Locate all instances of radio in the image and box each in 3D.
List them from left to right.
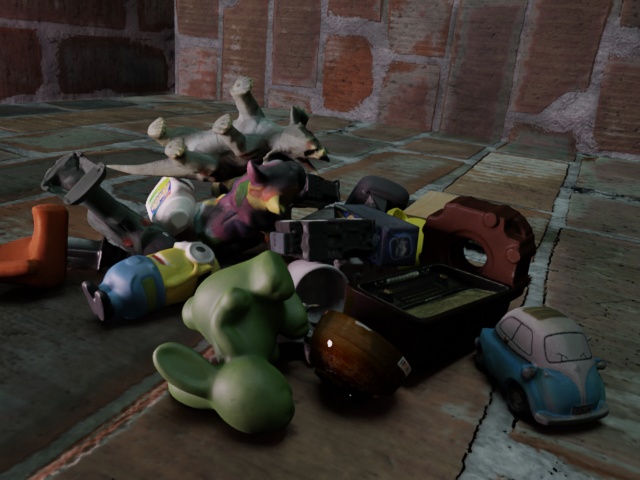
[{"bbox_3d":[0.141,0.090,0.705,0.131,0.073,0.229,23,20,40],"label":"radio"}]

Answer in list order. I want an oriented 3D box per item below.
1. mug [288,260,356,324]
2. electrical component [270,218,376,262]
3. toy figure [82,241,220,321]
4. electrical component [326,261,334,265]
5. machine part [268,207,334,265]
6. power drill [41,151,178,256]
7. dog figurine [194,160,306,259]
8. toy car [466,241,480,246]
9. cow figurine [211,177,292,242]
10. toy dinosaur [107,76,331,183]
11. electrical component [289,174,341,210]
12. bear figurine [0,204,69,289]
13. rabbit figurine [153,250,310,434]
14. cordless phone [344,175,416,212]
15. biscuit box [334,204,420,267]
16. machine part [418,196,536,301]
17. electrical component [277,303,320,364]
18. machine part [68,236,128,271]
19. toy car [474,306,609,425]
[{"bbox_3d":[-0.002,0.062,0.770,0.109,0.080,0.107,-7,15,-19],"label":"mug"},{"bbox_3d":[-0.002,-0.002,0.779,0.134,0.058,0.115,-3,2,-21],"label":"electrical component"},{"bbox_3d":[-0.222,0.057,0.731,0.180,0.089,0.082,-25,63,-37],"label":"toy figure"},{"bbox_3d":[0.059,0.041,0.922,0.094,0.021,0.063,0,21,-13],"label":"electrical component"},{"bbox_3d":[-0.017,-0.005,0.946,0.079,0.079,0.243,14,22,24],"label":"machine part"},{"bbox_3d":[-0.296,-0.034,0.807,0.232,0.086,0.207,26,-13,32],"label":"power drill"},{"bbox_3d":[-0.114,-0.052,0.850,0.191,0.108,0.219,-31,-1,-12],"label":"dog figurine"},{"bbox_3d":[0.346,-0.029,1.129,0.074,0.056,0.202,10,20,14],"label":"toy car"},{"bbox_3d":[-0.140,-0.081,1.061,0.195,0.127,0.085,21,22,32],"label":"cow figurine"},{"bbox_3d":[-0.169,-0.159,0.963,0.405,0.131,0.192,-12,-33,27],"label":"toy dinosaur"},{"bbox_3d":[-0.029,-0.088,0.991,0.119,0.047,0.075,6,-17,-30],"label":"electrical component"},{"bbox_3d":[-0.454,0.013,0.736,0.196,0.132,0.120,3,-2,-20],"label":"bear figurine"},{"bbox_3d":[-0.084,0.113,0.545,0.159,0.121,0.170,-10,49,-6],"label":"rabbit figurine"},{"bbox_3d":[0.141,-0.067,1.053,0.184,0.146,0.089,-16,61,-34],"label":"cordless phone"},{"bbox_3d":[0.082,-0.012,0.850,0.063,0.059,0.203,0,13,-19],"label":"biscuit box"},{"bbox_3d":[0.230,0.022,0.806,0.180,0.179,0.056,21,29,38],"label":"machine part"},{"bbox_3d":[-0.030,0.113,0.668,0.078,0.045,0.102,0,20,-16],"label":"electrical component"},{"bbox_3d":[-0.379,0.016,0.856,0.139,0.039,0.084,10,22,-17],"label":"machine part"},{"bbox_3d":[0.253,0.128,0.612,0.109,0.102,0.162,0,22,-15],"label":"toy car"}]
